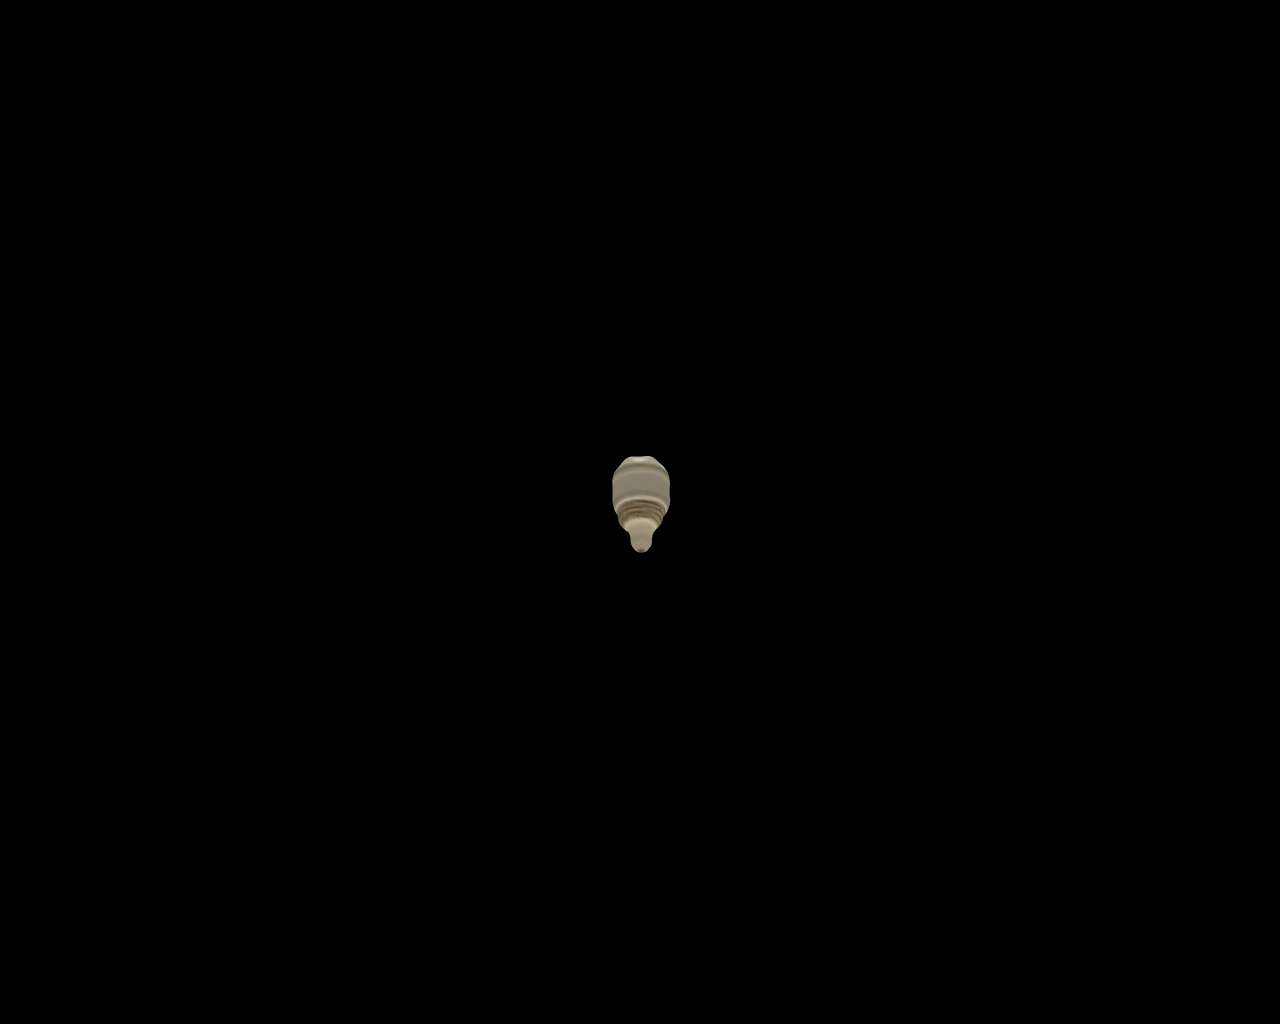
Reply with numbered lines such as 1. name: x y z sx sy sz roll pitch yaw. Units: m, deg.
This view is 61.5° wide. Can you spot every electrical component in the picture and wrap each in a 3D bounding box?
1. electrical component: 0.001 -0.003 0.650 0.035 0.061 0.035 0 -32 0
